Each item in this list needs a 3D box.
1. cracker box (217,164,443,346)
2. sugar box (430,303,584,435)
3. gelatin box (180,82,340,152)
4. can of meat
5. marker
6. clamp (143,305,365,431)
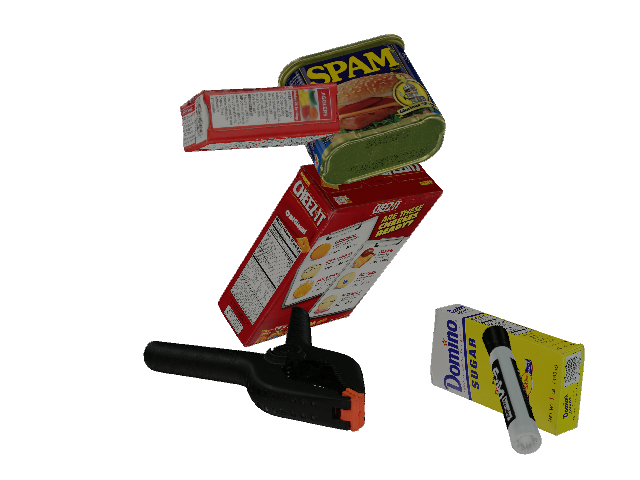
[{"bbox_3d":[0.006,0.007,1.123,0.163,0.072,0.214,-12,-34,-44],"label":"cracker box"},{"bbox_3d":[0.197,0.135,1.150,0.048,0.093,0.177,-10,18,-43],"label":"sugar box"},{"bbox_3d":[-0.036,-0.068,0.596,0.073,0.030,0.089,-5,3,-15],"label":"gelatin box"},{"bbox_3d":[0.031,-0.095,0.782,0.102,0.084,0.057,-17,-31,-14],"label":"can of meat"},{"bbox_3d":[0.127,0.096,0.716,0.020,0.020,0.121,0,31,-2],"label":"marker"},{"bbox_3d":[-0.024,0.103,0.887,0.164,0.036,0.210,-17,23,-39],"label":"clamp"}]
